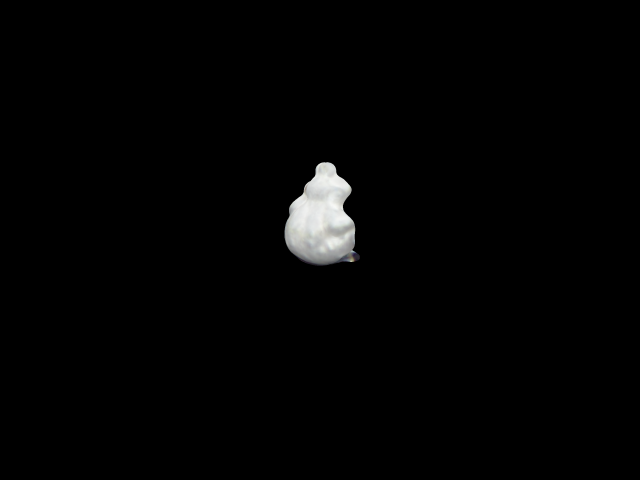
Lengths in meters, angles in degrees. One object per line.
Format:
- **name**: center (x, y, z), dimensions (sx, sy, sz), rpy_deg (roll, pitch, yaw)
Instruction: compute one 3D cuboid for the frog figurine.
- **frog figurine**: center (0.003, -0.043, 0.850), dimensions (0.123, 0.156, 0.139), rpy_deg (-16, 33, -26)
